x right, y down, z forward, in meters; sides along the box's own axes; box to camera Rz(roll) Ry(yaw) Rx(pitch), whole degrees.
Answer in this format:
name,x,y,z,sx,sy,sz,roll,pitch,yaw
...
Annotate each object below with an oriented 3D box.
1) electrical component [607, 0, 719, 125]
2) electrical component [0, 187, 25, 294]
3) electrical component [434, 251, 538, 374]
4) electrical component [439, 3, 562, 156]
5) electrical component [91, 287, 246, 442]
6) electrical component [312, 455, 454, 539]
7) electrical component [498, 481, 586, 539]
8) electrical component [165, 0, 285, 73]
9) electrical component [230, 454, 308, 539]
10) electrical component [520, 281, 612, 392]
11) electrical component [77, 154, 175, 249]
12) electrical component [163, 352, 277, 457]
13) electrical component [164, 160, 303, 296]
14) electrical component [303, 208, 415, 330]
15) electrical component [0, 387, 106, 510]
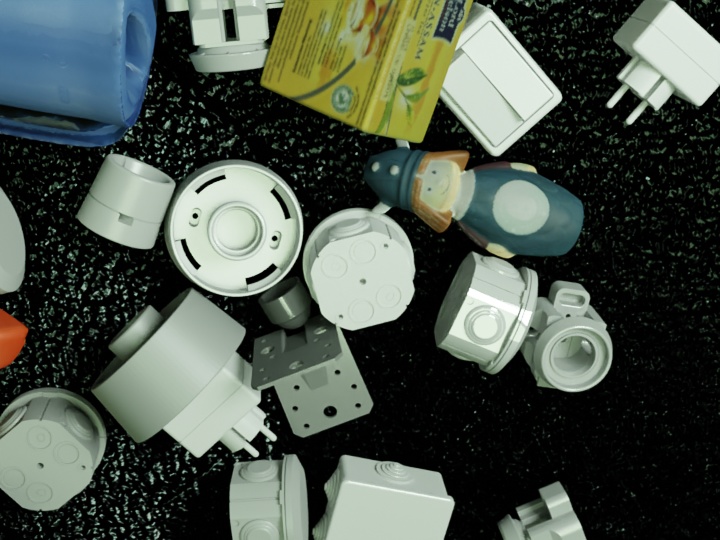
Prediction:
name,x,y,z,sx,sy,sz,roll,pitch,yaw
electrical component,0.203,-0.136,0.737,0.066,0.047,0.076,37,102,-15
electrical component,-0.262,-0.020,0.720,0.051,0.080,0.080,-13,110,5
electrical component,0.090,0.030,0.768,0.051,0.080,0.080,22,106,-6
electrical component,0.080,-0.132,0.720,0.062,0.061,0.096,-41,107,9
electrical component,-0.139,0.059,0.745,0.108,0.108,0.060,-43,101,10
electrical component,0.017,0.196,0.834,0.100,0.048,0.099,12,107,-9
electrical component,0.145,0.213,0.847,0.057,0.058,0.078,-23,109,0
electrical component,-0.084,-0.160,0.699,0.078,0.058,0.057,-6,106,-3
electrical component,-0.067,0.179,0.805,0.051,0.080,0.080,-4,109,2
electrical component,0.152,0.055,0.793,0.058,0.057,0.078,8,108,-8
electrical component,-0.158,-0.048,0.733,0.055,0.055,0.047,23,102,-12
electrical component,-0.096,0.108,0.794,0.066,0.047,0.077,-43,107,9
electrical component,-0.088,-0.028,0.753,0.099,0.064,0.099,-1,96,-9
electrical component,0.000,0.000,0.764,0.080,0.051,0.080,-1,109,-4
electrical component,-0.230,0.131,0.788,0.080,0.051,0.080,-2,109,-5
